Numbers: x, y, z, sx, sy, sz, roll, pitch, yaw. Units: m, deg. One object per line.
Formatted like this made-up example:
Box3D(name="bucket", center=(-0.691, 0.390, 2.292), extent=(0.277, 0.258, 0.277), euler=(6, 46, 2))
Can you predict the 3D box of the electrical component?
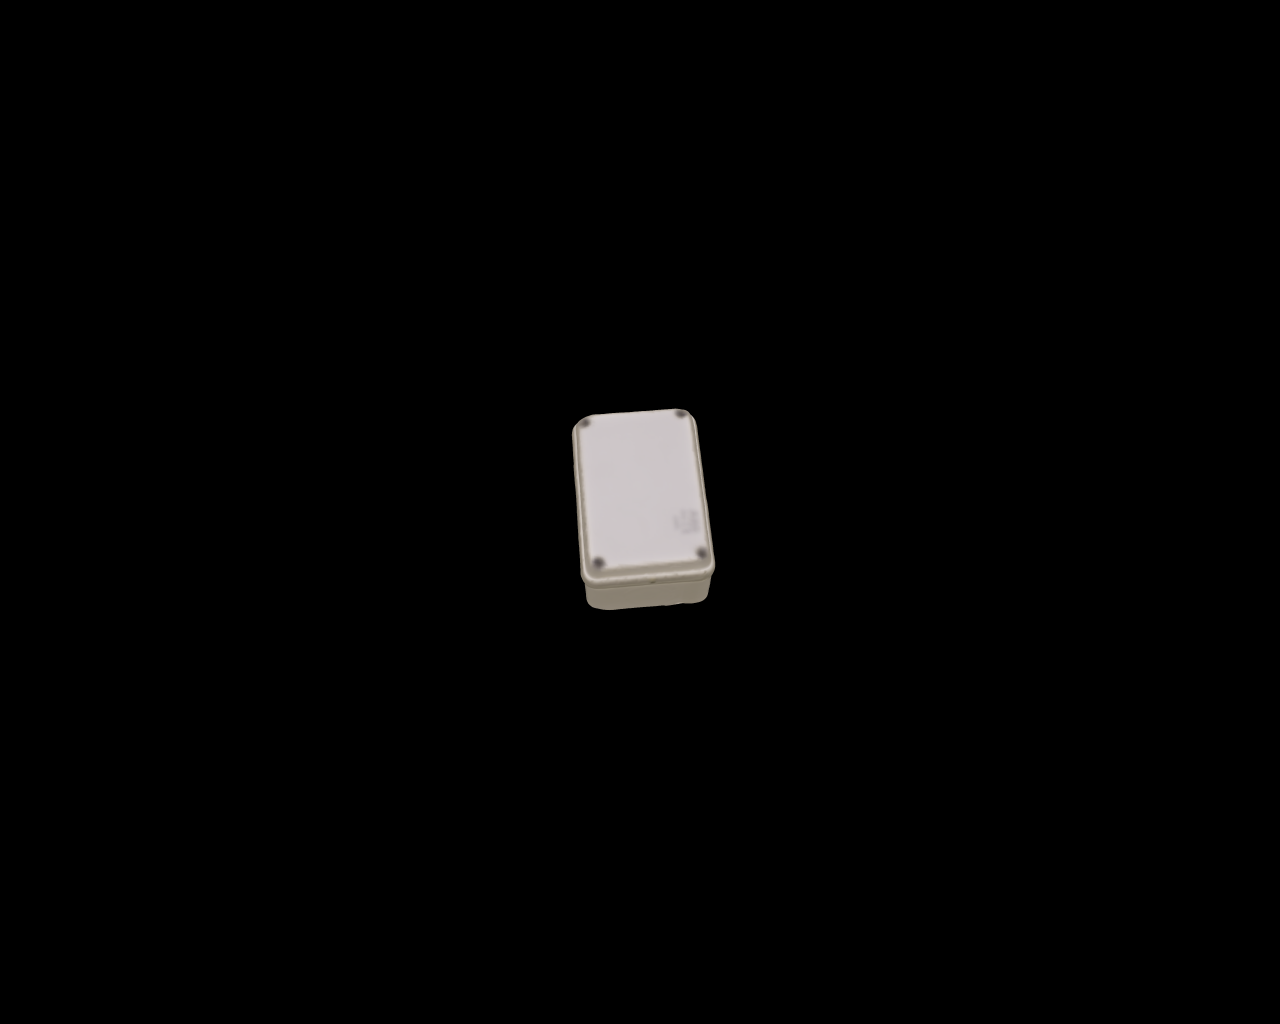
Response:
Box3D(name="electrical component", center=(0.001, -0.003, 0.650), extent=(0.078, 0.113, 0.057), euler=(-4, -28, -2))
